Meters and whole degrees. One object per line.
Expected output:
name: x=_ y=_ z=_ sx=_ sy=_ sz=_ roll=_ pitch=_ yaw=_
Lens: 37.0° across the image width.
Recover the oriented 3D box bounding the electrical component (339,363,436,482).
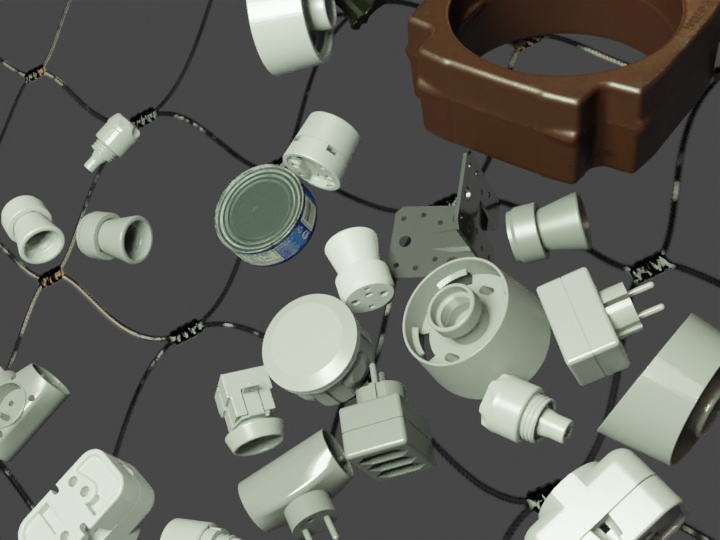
electrical component: x=0.018 y=0.106 z=0.788 sx=0.047 sy=0.065 sz=0.076 roll=-18 pitch=59 yaw=16

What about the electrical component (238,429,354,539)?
electrical component: x=-0.040 y=0.170 z=0.795 sx=0.077 sy=0.044 sz=0.079 roll=-34 pitch=56 yaw=6

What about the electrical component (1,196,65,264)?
electrical component: x=-0.314 y=-0.039 z=1.029 sx=0.045 sy=0.045 sz=0.055 roll=-42 pitch=55 yaw=0

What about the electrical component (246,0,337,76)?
electrical component: x=-0.055 y=-0.234 z=0.973 sx=0.060 sy=0.108 sz=0.108 roll=-6 pitch=63 yaw=15

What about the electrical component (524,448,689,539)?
electrical component: x=0.157 y=0.165 z=0.700 sx=0.095 sy=0.053 sz=0.059 roll=-43 pitch=55 yaw=0

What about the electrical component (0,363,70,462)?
electrical component: x=-0.307 y=0.115 z=0.948 sx=0.079 sy=0.044 sz=0.077 roll=38 pitch=85 yaw=34

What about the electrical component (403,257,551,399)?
electrical component: x=0.084 y=0.042 z=0.805 sx=0.099 sy=0.064 sz=0.099 roll=-21 pitch=50 yaw=27

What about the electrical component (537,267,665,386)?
electrical component: x=0.176 y=0.033 z=0.762 sx=0.077 sy=0.047 sz=0.065 roll=-25 pitch=57 yaw=12

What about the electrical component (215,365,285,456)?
electrical component: x=-0.086 y=0.112 z=0.841 sx=0.048 sy=0.066 sz=0.055 roll=-11 pitch=64 yaw=-20

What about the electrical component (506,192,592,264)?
electrical component: x=0.143 y=-0.031 z=0.812 sx=0.055 sy=0.045 sz=0.045 roll=-14 pitch=60 yaw=19

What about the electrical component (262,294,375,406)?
electrical component: x=-0.031 y=0.063 z=0.841 sx=0.080 sy=0.051 sz=0.080 roll=-11 pitch=61 yaw=20

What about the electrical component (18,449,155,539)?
electrical component: x=-0.213 y=0.196 z=0.854 sx=0.095 sy=0.059 sz=0.054 roll=-48 pitch=56 yaw=-4

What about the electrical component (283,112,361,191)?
electrical component: x=-0.031 y=-0.103 z=0.925 sx=0.055 sy=0.055 sz=0.047 roll=17 pitch=69 yaw=31

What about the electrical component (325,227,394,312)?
electrical component: x=0.000 y=0.000 z=0.863 sx=0.045 sy=0.045 sz=0.055 roll=-26 pitch=57 yaw=11

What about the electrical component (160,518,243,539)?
electrical component: x=-0.115 y=0.211 z=0.812 sx=0.078 sy=0.040 sz=0.040 roll=1 pitch=66 yaw=25

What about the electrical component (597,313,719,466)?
electrical component: x=0.202 y=0.076 z=0.700 sx=0.064 sy=0.099 sz=0.099 roll=31 pitch=81 yaw=27

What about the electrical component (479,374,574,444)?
electrical component: x=0.119 y=0.102 z=0.757 sx=0.062 sy=0.043 sz=0.043 roll=22 pitch=76 yaw=31

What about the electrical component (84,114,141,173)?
electrical component: x=-0.243 y=-0.120 z=1.044 sx=0.061 sy=0.035 sz=0.035 roll=-48 pitch=56 yaw=-1

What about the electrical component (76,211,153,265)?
electrical component: x=-0.224 y=-0.030 z=0.983 sx=0.055 sy=0.045 sz=0.045 roll=7 pitch=69 yaw=28
